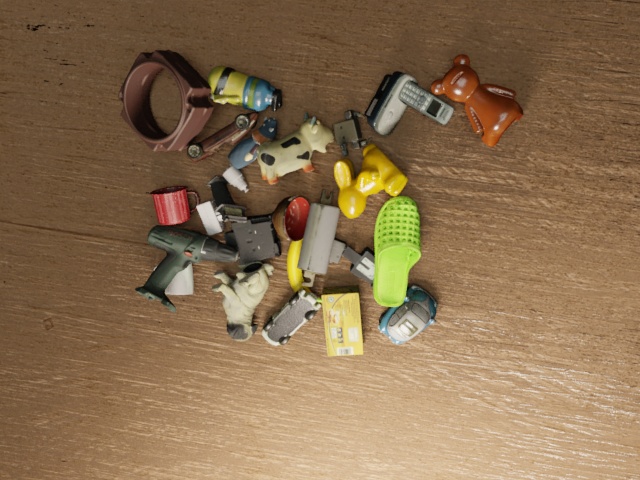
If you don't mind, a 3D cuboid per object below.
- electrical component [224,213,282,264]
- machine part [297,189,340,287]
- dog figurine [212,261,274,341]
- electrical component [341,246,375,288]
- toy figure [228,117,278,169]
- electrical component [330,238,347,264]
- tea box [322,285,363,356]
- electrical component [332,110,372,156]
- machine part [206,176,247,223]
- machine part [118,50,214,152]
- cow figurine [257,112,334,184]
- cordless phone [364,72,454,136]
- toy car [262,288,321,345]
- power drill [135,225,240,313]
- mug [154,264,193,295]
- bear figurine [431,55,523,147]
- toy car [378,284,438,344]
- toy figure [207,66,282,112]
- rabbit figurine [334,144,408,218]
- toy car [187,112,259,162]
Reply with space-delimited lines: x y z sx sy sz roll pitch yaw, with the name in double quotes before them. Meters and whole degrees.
"electrical component" -0.173 -0.003 1.370 0.134 0.058 0.114 -11 99 7
"machine part" -0.003 -0.004 1.325 0.079 0.079 0.243 11 89 2
"dog figurine" -0.179 0.161 1.397 0.172 0.121 0.190 -15 115 11
"electrical component" 0.108 0.058 1.360 0.119 0.048 0.075 34 103 -4
"toy figure" -0.158 -0.238 1.314 0.154 0.057 0.064 -38 74 15
"electrical component" 0.037 0.029 1.375 0.094 0.021 0.063 20 104 0
"tea box" 0.060 0.208 1.389 0.098 0.068 0.169 -3 101 5
"electrical component" 0.076 -0.261 1.297 0.078 0.045 0.102 -15 99 37
"machine part" -0.233 -0.098 1.331 0.039 0.084 0.139 -50 58 36
"machine part" -0.366 -0.324 1.264 0.201 0.087 0.201 47 119 9
"cow figurine" -0.058 -0.223 1.285 0.195 0.086 0.127 -22 119 -12
"cordless phone" 0.212 -0.296 1.264 0.184 0.089 0.146 25 104 -18
"toy car" -0.076 0.201 1.392 0.073 0.056 0.201 41 117 -5
"power drill" -0.340 0.071 1.322 0.232 0.086 0.207 24 78 7
"mug" -0.381 0.085 1.402 0.110 0.081 0.107 5 89 11
"bear figurine" 0.361 -0.320 1.235 0.196 0.132 0.120 42 102 14
"toy car" 0.221 0.198 1.356 0.109 0.103 0.161 43 101 -4
"toy figure" -0.180 -0.357 1.279 0.180 0.082 0.089 12 97 6
"rabbit figurine" 0.103 -0.134 1.283 0.162 0.122 0.173 41 105 0
"toy car" -0.233 -0.249 1.303 0.202 0.089 0.053 -28 97 9
